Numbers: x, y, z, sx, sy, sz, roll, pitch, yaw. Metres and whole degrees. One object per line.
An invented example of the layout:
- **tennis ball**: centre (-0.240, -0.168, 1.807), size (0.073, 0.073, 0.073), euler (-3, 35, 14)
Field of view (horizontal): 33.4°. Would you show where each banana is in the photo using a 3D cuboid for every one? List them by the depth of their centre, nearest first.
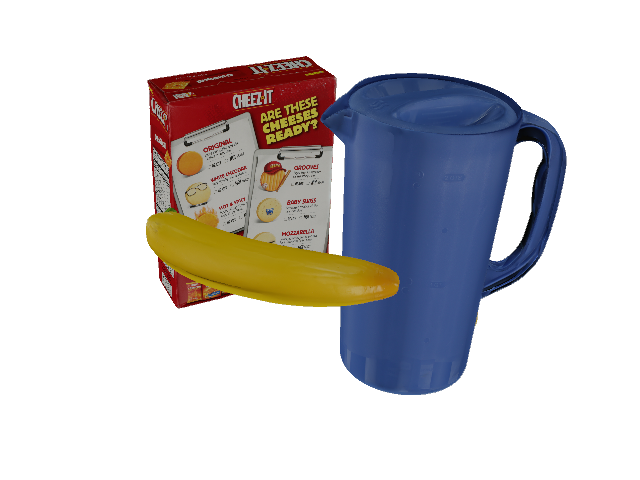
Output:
- **banana**: centre (-0.047, 0.009, 0.698), size (0.198, 0.037, 0.069), euler (18, 35, 30)

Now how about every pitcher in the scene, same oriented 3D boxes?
- **pitcher**: centre (0.088, -0.002, 0.849), size (0.149, 0.243, 0.144), euler (27, 35, 37)

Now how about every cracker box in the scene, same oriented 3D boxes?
- **cracker box**: centre (-0.074, -0.056, 1.014), size (0.164, 0.214, 0.072), euler (-13, 33, -23)
